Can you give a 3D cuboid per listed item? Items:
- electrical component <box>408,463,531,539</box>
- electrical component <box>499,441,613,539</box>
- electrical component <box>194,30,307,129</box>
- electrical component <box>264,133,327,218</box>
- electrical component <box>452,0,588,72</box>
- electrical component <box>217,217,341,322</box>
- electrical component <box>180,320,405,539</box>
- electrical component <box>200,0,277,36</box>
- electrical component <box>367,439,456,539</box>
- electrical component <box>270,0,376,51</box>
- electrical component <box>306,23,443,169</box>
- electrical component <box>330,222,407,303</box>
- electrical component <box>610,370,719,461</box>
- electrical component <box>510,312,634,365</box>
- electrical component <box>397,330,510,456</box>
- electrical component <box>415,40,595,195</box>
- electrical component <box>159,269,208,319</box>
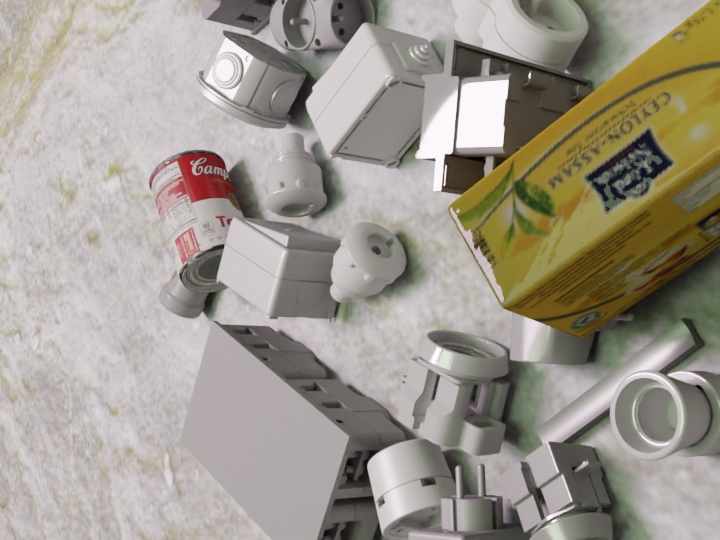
[{"bbox_3d":[0.068,0.155,0.645,0.047,0.066,0.076,-10,78,49],"label":"electrical component"},{"bbox_3d":[0.114,0.133,0.609,0.066,0.048,0.055,-46,46,37],"label":"electrical component"},{"bbox_3d":[-0.086,-0.149,0.849,0.080,0.080,0.051,47,116,42],"label":"electrical component"},{"bbox_3d":[-0.050,-0.074,0.827,0.048,0.048,0.062,-27,59,46],"label":"electrical component"},{"bbox_3d":[0.082,-0.161,0.670,0.138,0.052,0.073,65,148,31],"label":"electrical component"},{"bbox_3d":[-0.062,-0.007,0.819,0.096,0.062,0.061,31,110,47],"label":"electrical component"},{"bbox_3d":[-0.052,0.124,0.796,0.186,0.060,0.105,33,111,47],"label":"electrical component"},{"bbox_3d":[-0.065,-0.284,0.852,0.186,0.060,0.105,-30,64,45],"label":"electrical component"},{"bbox_3d":[0.035,0.141,0.696,0.055,0.055,0.047,-45,50,38],"label":"electrical component"},{"bbox_3d":[-0.030,-0.206,0.808,0.077,0.044,0.079,12,109,50],"label":"electrical component"},{"bbox_3d":[0.015,-0.125,0.738,0.096,0.062,0.061,-48,52,36],"label":"electrical component"},{"bbox_3d":[0.000,0.000,0.759,0.062,0.048,0.048,-50,51,44],"label":"electrical component"},{"bbox_3d":[0.162,0.073,0.548,0.045,0.055,0.045,-7,81,50],"label":"electrical component"},{"bbox_3d":[0.122,0.015,0.611,0.079,0.043,0.077,1,87,50],"label":"electrical component"},{"bbox_3d":[0.060,0.072,0.670,0.078,0.058,0.057,27,110,48],"label":"electrical component"},{"bbox_3d":[0.097,-0.076,0.590,0.063,0.121,0.078,5,91,47],"label":"electrical component"},{"bbox_3d":[-0.148,0.013,0.939,0.040,0.040,0.046,48,116,41],"label":"electrical component"}]
